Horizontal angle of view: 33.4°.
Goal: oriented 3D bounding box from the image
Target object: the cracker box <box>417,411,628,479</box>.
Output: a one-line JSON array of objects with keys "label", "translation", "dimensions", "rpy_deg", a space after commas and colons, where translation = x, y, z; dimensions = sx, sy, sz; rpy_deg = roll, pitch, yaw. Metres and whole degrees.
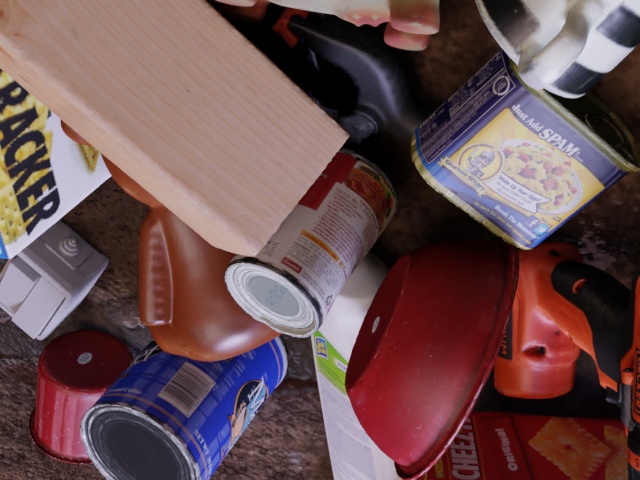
[{"label": "cracker box", "translation": [0.162, 0.193, 0.710], "dimensions": [0.213, 0.072, 0.164], "rpy_deg": [5, 129, -4]}]

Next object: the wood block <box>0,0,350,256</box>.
[{"label": "wood block", "translation": [-0.097, -0.091, 0.592], "dimensions": [0.206, 0.090, 0.090], "rpy_deg": [41, 169, -19]}]

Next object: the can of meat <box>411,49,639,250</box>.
[{"label": "can of meat", "translation": [0.113, -0.051, 0.596], "dimensions": [0.102, 0.057, 0.084], "rpy_deg": [34, 121, -22]}]

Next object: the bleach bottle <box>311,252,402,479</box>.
[{"label": "bleach bottle", "translation": [0.039, 0.103, 0.765], "dimensions": [0.103, 0.068, 0.251], "rpy_deg": [28, 137, 48]}]

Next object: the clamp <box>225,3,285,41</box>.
[{"label": "clamp", "translation": [-0.075, -0.133, 0.689], "dimensions": [0.164, 0.036, 0.210], "rpy_deg": [23, 134, 7]}]

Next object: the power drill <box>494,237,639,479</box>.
[{"label": "power drill", "translation": [0.163, 0.082, 0.599], "dimensions": [0.188, 0.057, 0.184], "rpy_deg": [-149, 58, -68]}]

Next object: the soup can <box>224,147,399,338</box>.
[{"label": "soup can", "translation": [-0.004, 0.001, 0.654], "dimensions": [0.068, 0.102, 0.068], "rpy_deg": [24, 147, 17]}]

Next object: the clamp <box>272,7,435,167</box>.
[{"label": "clamp", "translation": [0.026, -0.072, 0.664], "dimensions": [0.171, 0.039, 0.120], "rpy_deg": [43, 130, -16]}]

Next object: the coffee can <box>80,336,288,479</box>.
[{"label": "coffee can", "translation": [-0.101, 0.120, 0.820], "dimensions": [0.103, 0.140, 0.103], "rpy_deg": [16, 129, 20]}]

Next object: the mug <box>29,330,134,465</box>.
[{"label": "mug", "translation": [-0.193, 0.134, 0.930], "dimensions": [0.117, 0.093, 0.082], "rpy_deg": [5, 126, -11]}]

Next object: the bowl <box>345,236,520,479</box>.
[{"label": "bowl", "translation": [0.058, 0.060, 0.647], "dimensions": [0.055, 0.162, 0.162], "rpy_deg": [24, 133, -5]}]
